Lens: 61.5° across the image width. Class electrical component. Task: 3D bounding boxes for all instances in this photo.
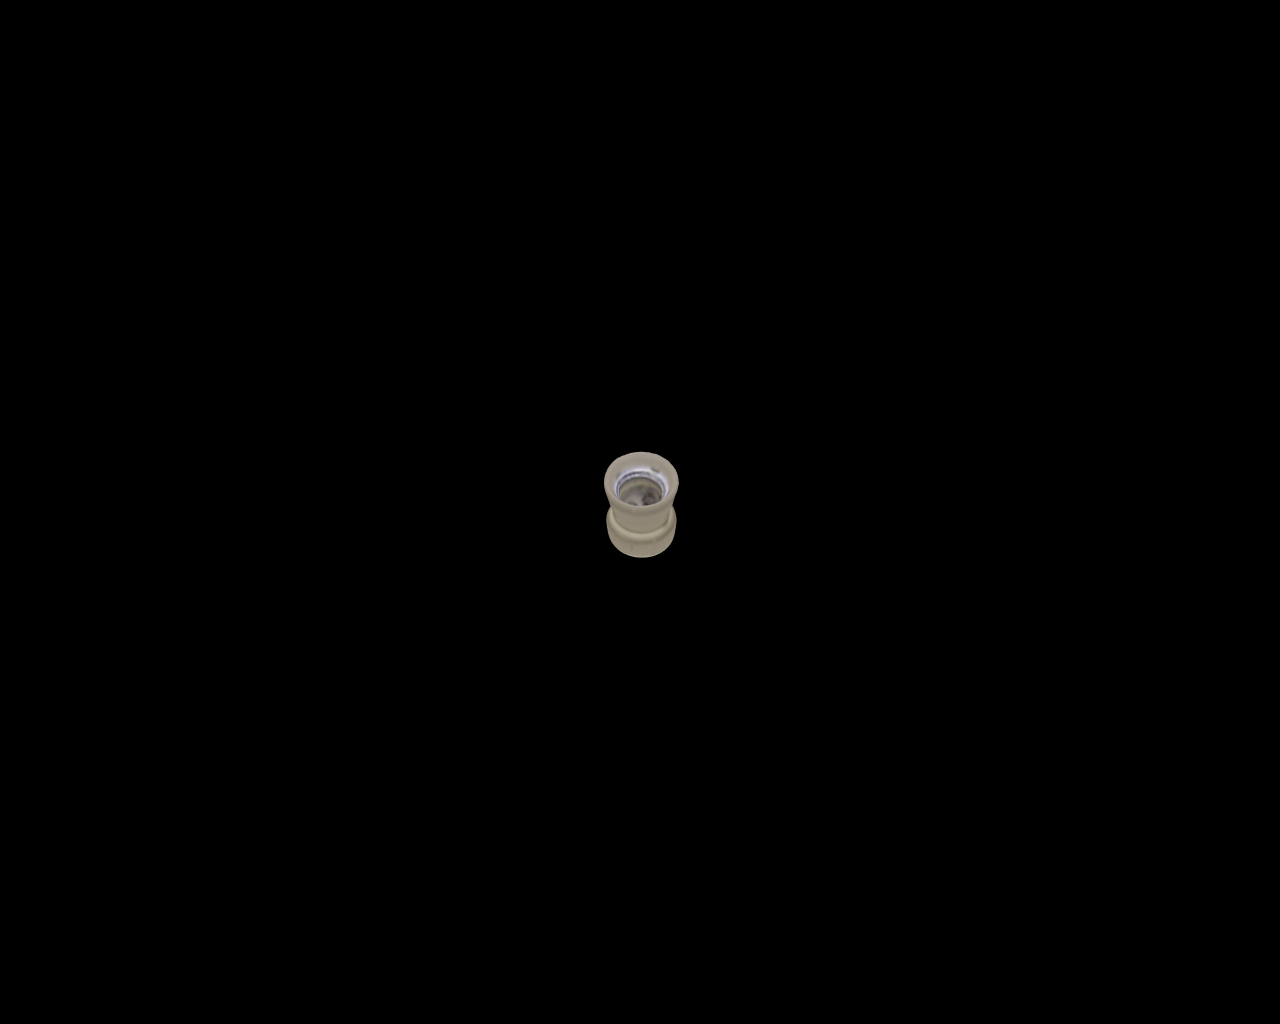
[{"bbox_3d":[0.001,-0.003,0.650,0.045,0.045,0.055,0,-38,0],"label":"electrical component"}]
